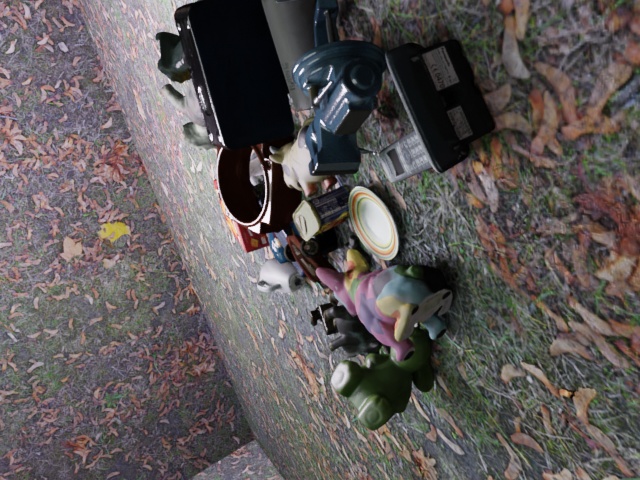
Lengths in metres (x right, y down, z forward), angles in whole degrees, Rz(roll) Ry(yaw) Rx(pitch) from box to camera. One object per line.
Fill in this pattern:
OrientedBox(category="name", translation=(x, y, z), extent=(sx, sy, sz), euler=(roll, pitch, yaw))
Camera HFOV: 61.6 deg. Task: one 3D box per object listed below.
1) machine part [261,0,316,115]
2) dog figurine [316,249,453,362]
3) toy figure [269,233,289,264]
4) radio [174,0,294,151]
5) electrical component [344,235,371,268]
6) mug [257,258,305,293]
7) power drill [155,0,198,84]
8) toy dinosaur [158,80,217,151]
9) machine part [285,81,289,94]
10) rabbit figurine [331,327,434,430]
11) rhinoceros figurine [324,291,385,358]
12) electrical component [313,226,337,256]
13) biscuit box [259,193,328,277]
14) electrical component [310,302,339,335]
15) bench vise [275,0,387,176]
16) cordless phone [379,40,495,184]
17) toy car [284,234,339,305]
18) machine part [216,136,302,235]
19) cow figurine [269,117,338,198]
OrientedBox(category="machine part", translation=(-0.026, -0.282, 0.797), extent=(0.079, 0.079, 0.243), euler=(20, 130, 61))
OrientedBox(category="dog figurine", translation=(0.090, 0.074, 0.845), extent=(0.219, 0.108, 0.191), euler=(39, 150, 35))
OrientedBox(category="toy figure", translation=(-0.104, -0.020, 1.283), extent=(0.064, 0.058, 0.154), euler=(-33, 78, 62))
OrientedBox(category="radio", translation=(-0.131, -0.260, 0.837), extent=(0.073, 0.131, 0.229), euler=(22, 131, 56))
OrientedBox(category="electrical component", translation=(0.070, 0.036, 0.994), extent=(0.063, 0.021, 0.093), euler=(46, 151, 37))
OrientedBox(category="mug", translation=(-0.097, 0.096, 1.335), extent=(0.107, 0.109, 0.080), euler=(11, 119, 50))
OrientedBox(category="power drill", translation=(-0.227, -0.402, 1.003), extent=(0.207, 0.086, 0.232), euler=(-18, 73, 41))
OrientedBox(category="toy dinosaur", translation=(-0.252, -0.333, 1.216), extent=(0.192, 0.131, 0.405), euler=(52, 153, -1))
OrientedBox(category="machine part", translation=(-0.082, -0.328, 0.905), extent=(0.180, 0.056, 0.179), euler=(47, 151, 37))
OrientedBox(category="rabbit figurine", translation=(0.135, 0.225, 0.909), extent=(0.159, 0.170, 0.121), euler=(26, -163, -48))
OrientedBox(category="rhinoceros figurine", translation=(0.073, 0.171, 1.026), extent=(0.073, 0.112, 0.190), euler=(-75, -28, -52))
OrientedBox(category="electrical component", translation=(-0.002, -0.003, 1.081), extent=(0.075, 0.048, 0.119), euler=(46, 152, 39))
OrientedBox(category="biscuit box", translation=(-0.061, -0.018, 1.181), extent=(0.203, 0.059, 0.062), euler=(59, 156, 16))
OrientedBox(category="electrical component", translation=(0.030, 0.159, 1.122), extent=(0.045, 0.102, 0.078), euler=(98, 151, -60))
OrientedBox(category="bench vise", translation=(0.018, -0.213, 0.711), extent=(0.223, 0.129, 0.240), euler=(104, 158, -78))
OrientedBox(category="cordless phone", translation=(0.107, -0.143, 0.647), extent=(0.146, 0.089, 0.184), euler=(65, 162, -2))
OrientedBox(category="toy car", translation=(0.006, 0.067, 1.049), extent=(0.202, 0.053, 0.089), euler=(45, 156, -18))
OrientedBox(category="machine part", translation=(-0.129, -0.124, 1.097), extent=(0.201, 0.087, 0.201), euler=(27, 120, 43))
OrientedBox(category="cow figurine", translation=(-0.022, -0.144, 0.928), extent=(0.127, 0.085, 0.195), euler=(62, 155, 11))
